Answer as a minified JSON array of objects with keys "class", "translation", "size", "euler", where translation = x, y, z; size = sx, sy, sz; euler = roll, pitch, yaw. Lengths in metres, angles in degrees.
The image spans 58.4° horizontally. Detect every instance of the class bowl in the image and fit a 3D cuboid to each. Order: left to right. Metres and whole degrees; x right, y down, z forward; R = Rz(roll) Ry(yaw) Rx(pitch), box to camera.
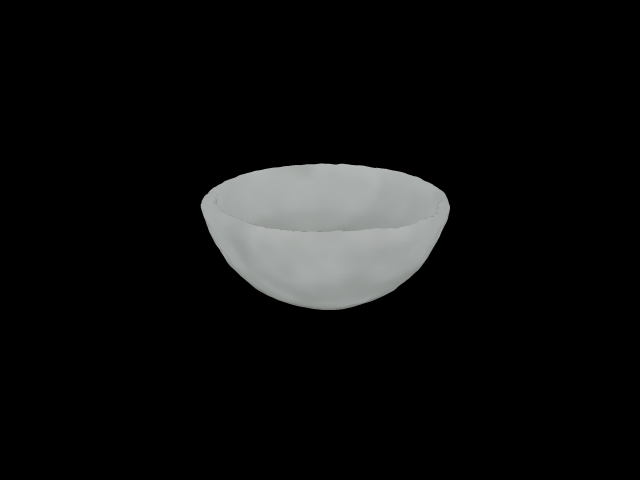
[{"class":"bowl","translation":[0.004,0.001,0.400],"size":[0.167,0.075,0.167],"euler":[0,22,0]}]
